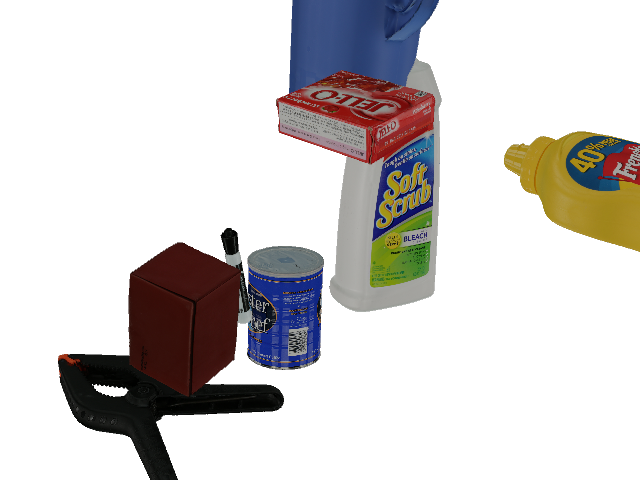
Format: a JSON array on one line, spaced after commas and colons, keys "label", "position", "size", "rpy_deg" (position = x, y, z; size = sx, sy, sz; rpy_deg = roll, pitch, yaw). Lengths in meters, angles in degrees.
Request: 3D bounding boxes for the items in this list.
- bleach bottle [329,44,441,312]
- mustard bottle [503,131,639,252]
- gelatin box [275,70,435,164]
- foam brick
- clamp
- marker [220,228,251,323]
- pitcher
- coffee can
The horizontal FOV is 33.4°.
[{"label": "bleach bottle", "position": [0.061, -0.064, 0.986], "size": [0.102, 0.251, 0.068], "rpy_deg": [-10, 23, -24]}, {"label": "mustard bottle", "position": [0.207, -0.031, 0.706], "size": [0.192, 0.058, 0.096], "rpy_deg": [22, 40, 37]}, {"label": "gelatin box", "position": [0.025, -0.090, 0.759], "size": [0.089, 0.030, 0.073], "rpy_deg": [22, 38, 36]}, {"label": "foam brick", "position": [-0.089, 0.050, 0.696], "size": [0.053, 0.078, 0.051], "rpy_deg": [24, 37, 24]}, {"label": "clamp", "position": [-0.149, 0.147, 0.973], "size": [0.210, 0.036, 0.164], "rpy_deg": [24, 36, 31]}, {"label": "marker", "position": [-0.096, 0.040, 1.211], "size": [0.020, 0.121, 0.020], "rpy_deg": [-6, 30, 3]}, {"label": "pitcher", "position": [0.041, -0.226, 0.929], "size": [0.145, 0.243, 0.149], "rpy_deg": [7, 15, 7]}, {"label": "coffee can", "position": [-0.048, 0.090, 1.449], "size": [0.103, 0.140, 0.103], "rpy_deg": [1, 20, -1]}]
